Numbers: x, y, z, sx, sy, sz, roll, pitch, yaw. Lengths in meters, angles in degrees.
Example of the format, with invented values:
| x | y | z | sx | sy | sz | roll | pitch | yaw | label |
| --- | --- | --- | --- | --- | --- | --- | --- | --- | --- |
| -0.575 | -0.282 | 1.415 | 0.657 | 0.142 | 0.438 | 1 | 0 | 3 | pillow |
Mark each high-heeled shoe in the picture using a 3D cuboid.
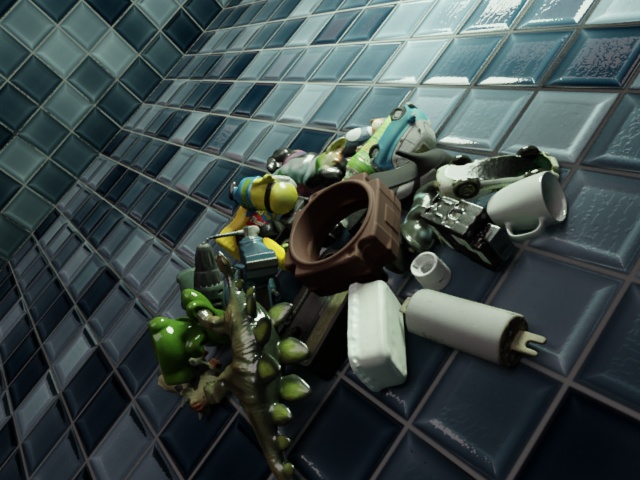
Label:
| x | y | z | sx | sy | sz | roll | pitch | yaw | label |
| --- | --- | --- | --- | --- | --- | --- | --- | --- | --- |
| 0.165 | -0.088 | 1.081 | 0.248 | 0.145 | 0.086 | -56 | 27 | 39 | high-heeled shoe |

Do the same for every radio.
| x | y | z | sx | sy | sz | roll | pitch | yaw | label |
| --- | --- | --- | --- | --- | --- | --- | --- | --- | --- |
| 0.015 | 0.129 | 0.991 | 0.131 | 0.073 | 0.229 | 13 | 65 | 49 | radio |

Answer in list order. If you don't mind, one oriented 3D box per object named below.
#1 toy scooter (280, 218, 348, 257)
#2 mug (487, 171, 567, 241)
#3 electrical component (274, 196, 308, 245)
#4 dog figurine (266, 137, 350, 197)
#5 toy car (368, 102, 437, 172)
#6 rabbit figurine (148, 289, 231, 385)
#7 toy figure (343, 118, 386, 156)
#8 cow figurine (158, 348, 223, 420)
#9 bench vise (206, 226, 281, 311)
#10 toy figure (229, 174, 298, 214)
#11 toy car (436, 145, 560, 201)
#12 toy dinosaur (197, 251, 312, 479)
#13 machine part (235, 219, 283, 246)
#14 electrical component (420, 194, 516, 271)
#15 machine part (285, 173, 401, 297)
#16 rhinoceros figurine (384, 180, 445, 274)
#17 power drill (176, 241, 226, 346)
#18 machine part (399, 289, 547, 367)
| x | y | z | sx | sy | sz | roll | pitch | yaw | label |
| --- | --- | --- | --- | --- | --- | --- | --- | --- | --- |
| -0.002 | -0.003 | 1.133 | 0.184 | 0.075 | 0.135 | -48 | 35 | 4 | toy scooter |
| 0.323 | -0.044 | 0.855 | 0.107 | 0.080 | 0.109 | -18 | 50 | 49 | mug |
| -0.053 | -0.033 | 1.210 | 0.048 | 0.074 | 0.119 | 17 | 65 | 51 | electrical component |
| -0.014 | -0.181 | 1.291 | 0.219 | 0.108 | 0.192 | -25 | 38 | 20 | dog figurine |
| 0.182 | -0.195 | 1.106 | 0.161 | 0.109 | 0.103 | -54 | 42 | -4 | toy car |
| -0.248 | 0.177 | 1.067 | 0.170 | 0.158 | 0.121 | -16 | 24 | -23 | rabbit figurine |
| 0.117 | -0.245 | 1.262 | 0.154 | 0.058 | 0.064 | -23 | 80 | 26 | toy figure |
| -0.266 | 0.290 | 1.109 | 0.195 | 0.085 | 0.127 | -2 | 49 | 41 | cow figurine |
| -0.150 | 0.079 | 1.124 | 0.129 | 0.223 | 0.241 | -21 | 8 | -19 | bench vise |
| -0.128 | -0.101 | 1.218 | 0.180 | 0.082 | 0.089 | -1 | 96 | 36 | toy figure |
| 0.301 | -0.111 | 0.913 | 0.202 | 0.056 | 0.073 | -7 | 49 | 6 | toy car |
| -0.108 | 0.226 | 0.919 | 0.198 | 0.105 | 0.471 | -35 | 65 | 39 | toy dinosaur |
| -0.128 | -0.012 | 1.257 | 0.139 | 0.039 | 0.084 | -14 | 42 | -10 | machine part |
| 0.244 | -0.010 | 0.863 | 0.058 | 0.114 | 0.134 | -53 | 36 | -2 | electrical component |
| 0.040 | -0.012 | 0.963 | 0.201 | 0.087 | 0.201 | -21 | 44 | 34 | machine part |
| 0.174 | -0.026 | 0.972 | 0.112 | 0.073 | 0.190 | -4 | 49 | 52 | rhinoceros figurine |
| -0.260 | 0.110 | 1.201 | 0.086 | 0.231 | 0.207 | -13 | 10 | -30 | power drill |
| 0.213 | 0.126 | 0.796 | 0.243 | 0.079 | 0.079 | 13 | 66 | 48 | machine part |
